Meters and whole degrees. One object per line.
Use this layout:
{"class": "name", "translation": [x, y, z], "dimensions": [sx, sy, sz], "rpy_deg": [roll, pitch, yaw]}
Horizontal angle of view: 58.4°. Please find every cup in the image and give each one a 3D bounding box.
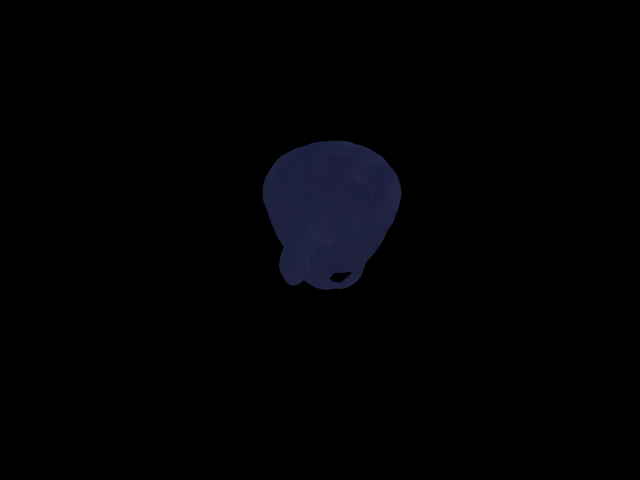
{"class": "cup", "translation": [0.004, 0.001, 0.400], "dimensions": [0.091, 0.095, 0.118], "rpy_deg": [16, 51, 14]}
